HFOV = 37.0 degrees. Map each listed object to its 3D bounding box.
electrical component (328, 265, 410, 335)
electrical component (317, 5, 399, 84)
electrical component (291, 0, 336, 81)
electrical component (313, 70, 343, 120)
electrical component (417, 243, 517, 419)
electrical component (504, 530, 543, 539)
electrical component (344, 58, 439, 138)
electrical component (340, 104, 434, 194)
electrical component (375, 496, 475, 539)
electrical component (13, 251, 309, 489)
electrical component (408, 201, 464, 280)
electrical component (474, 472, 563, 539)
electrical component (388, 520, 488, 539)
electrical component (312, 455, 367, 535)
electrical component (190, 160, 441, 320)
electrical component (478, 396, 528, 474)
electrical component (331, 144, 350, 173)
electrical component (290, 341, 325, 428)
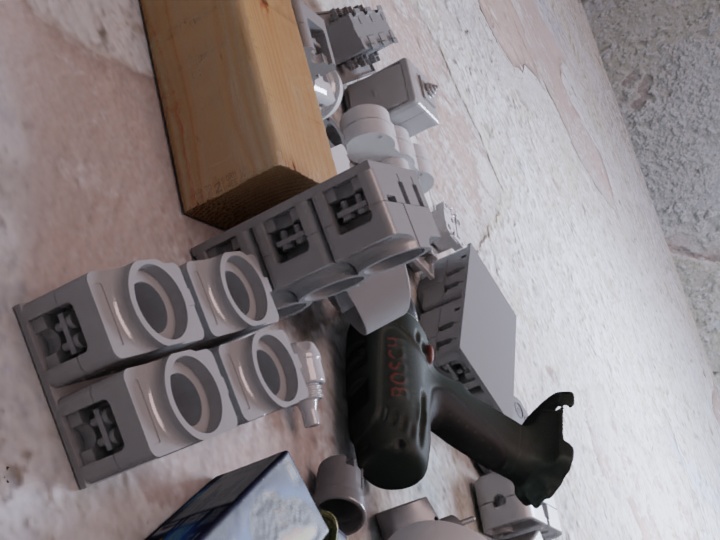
[{"bbox_3d":[0.000,0.000,0.860,0.099,0.064,0.099,53,-11,15],"label":"electrical component"},{"bbox_3d":[-0.008,-0.246,1.148,0.078,0.063,0.121,63,23,-6],"label":"electrical component"},{"bbox_3d":[-0.074,-0.184,0.910,0.050,0.089,0.055,24,47,-58],"label":"electrical component"},{"bbox_3d":[-0.052,-0.168,0.987,0.057,0.058,0.078,12,58,-60],"label":"electrical component"},{"bbox_3d":[0.106,0.072,1.095,0.105,0.060,0.186,56,25,-23],"label":"electrical component"},{"bbox_3d":[0.163,0.285,1.030,0.065,0.047,0.077,67,23,2],"label":"electrical component"},{"bbox_3d":[0.037,-0.177,1.137,0.061,0.096,0.061,34,38,-51],"label":"electrical component"},{"bbox_3d":[0.032,-0.107,1.115,0.138,0.052,0.073,36,38,-51],"label":"electrical component"},{"bbox_3d":[0.060,0.216,0.844,0.079,0.043,0.077,-14,78,-24],"label":"electrical component"},{"bbox_3d":[-0.106,0.051,0.650,0.186,0.060,0.105,-10,77,-67],"label":"electrical component"},{"bbox_3d":[0.073,-0.036,1.124,0.042,0.064,0.081,43,32,-41],"label":"electrical component"},{"bbox_3d":[0.155,0.230,1.056,0.095,0.054,0.059,36,37,-50],"label":"electrical component"},{"bbox_3d":[0.054,0.240,0.764,0.108,0.108,0.060,62,29,-9],"label":"electrical component"},{"bbox_3d":[-0.015,0.161,0.772,0.040,0.040,0.046,55,19,-26],"label":"electrical component"},{"bbox_3d":[-0.029,-0.015,0.766,0.089,0.150,0.061,0,67,-65],"label":"electrical component"},{"bbox_3d":[0.145,0.171,1.095,0.080,0.051,0.080,47,29,-37],"label":"electrical component"},{"bbox_3d":[-0.042,-0.067,0.911,0.050,0.056,0.089,64,23,-5],"label":"electrical component"},{"bbox_3d":[-0.042,0.085,0.792,0.035,0.035,0.061,18,55,-61],"label":"electrical component"}]
